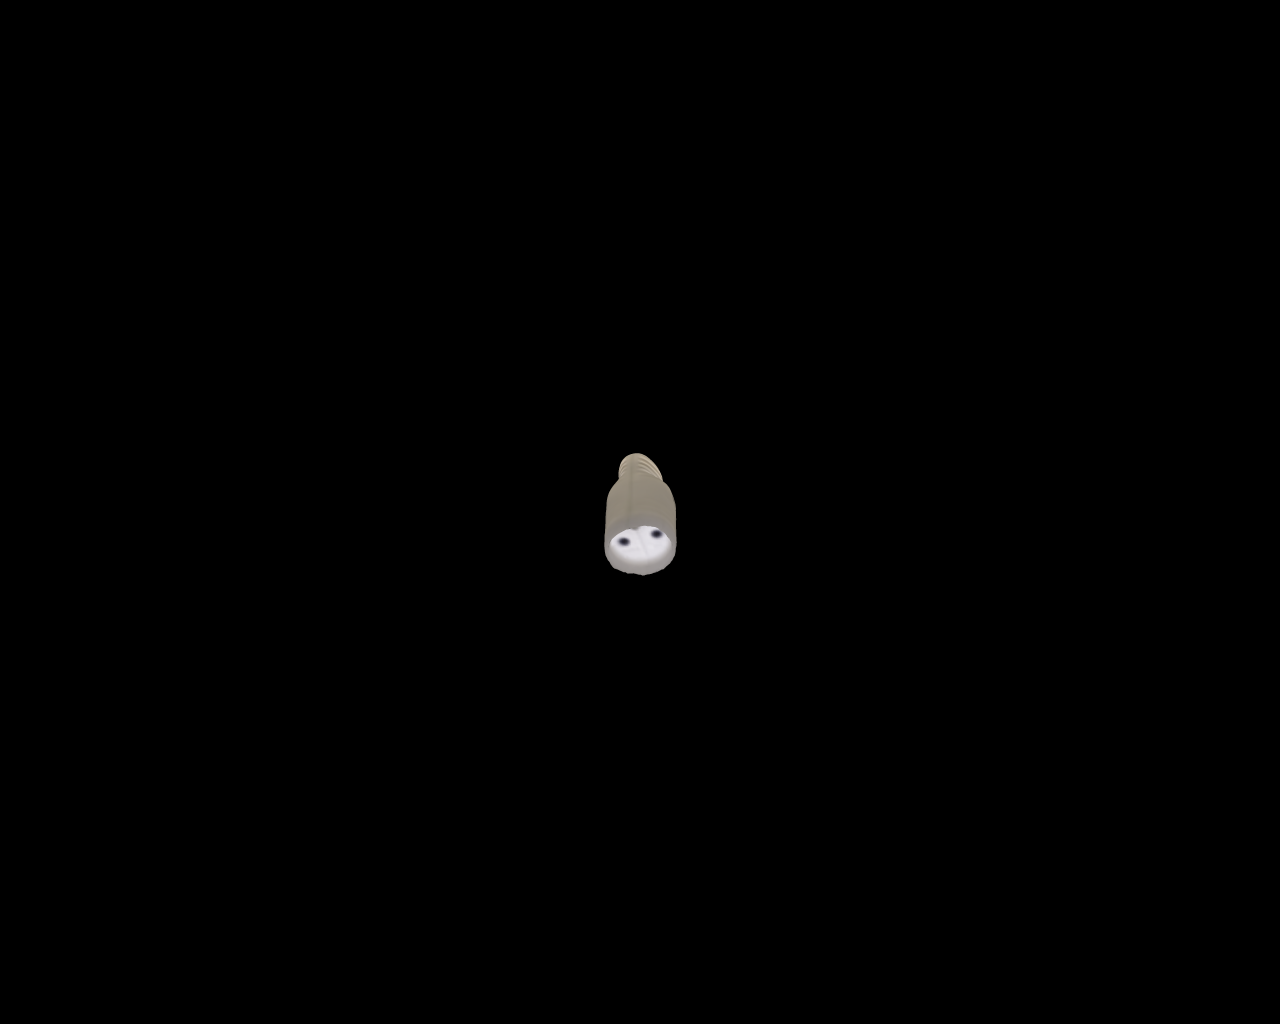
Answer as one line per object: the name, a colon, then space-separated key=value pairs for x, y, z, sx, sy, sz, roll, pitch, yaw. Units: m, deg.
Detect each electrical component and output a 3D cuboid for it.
electrical component: x=0.001 y=-0.003 z=0.650 sx=0.043 sy=0.043 sz=0.081 roll=0 pitch=41 yaw=0
